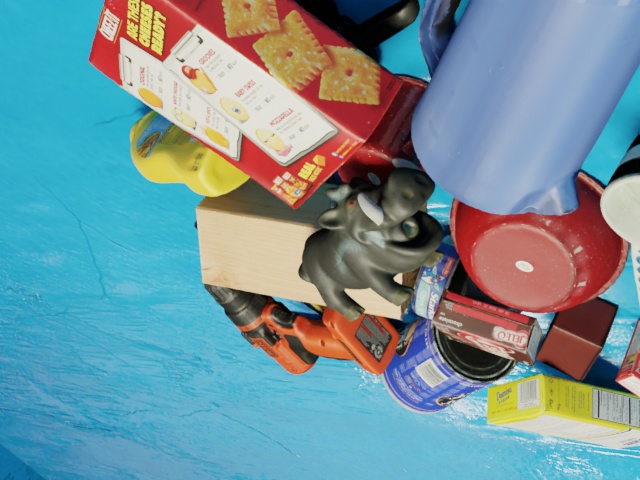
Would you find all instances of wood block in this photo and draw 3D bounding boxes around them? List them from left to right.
[{"bbox_3d":[-0.007,0.001,1.048,0.206,0.090,0.091,9,123,17],"label":"wood block"}]

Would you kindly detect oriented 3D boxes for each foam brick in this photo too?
[{"bbox_3d":[0.251,0.092,1.044,0.051,0.053,0.078,24,150,11],"label":"foam brick"}]

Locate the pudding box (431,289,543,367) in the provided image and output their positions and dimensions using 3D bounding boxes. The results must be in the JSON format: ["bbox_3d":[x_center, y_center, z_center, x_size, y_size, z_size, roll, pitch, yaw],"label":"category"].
[{"bbox_3d":[0.159,0.083,0.996,0.090,0.039,0.113,19,175,19],"label":"pudding box"}]

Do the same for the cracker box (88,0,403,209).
[{"bbox_3d":[-0.063,-0.132,0.824,0.213,0.072,0.164,36,156,-6],"label":"cracker box"}]

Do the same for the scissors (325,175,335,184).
[{"bbox_3d":[-0.028,-0.102,1.036,0.096,0.016,0.202,23,150,12],"label":"scissors"}]

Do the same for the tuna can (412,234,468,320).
[{"bbox_3d":[0.122,0.038,1.045,0.034,0.086,0.086,21,150,20],"label":"tuna can"}]

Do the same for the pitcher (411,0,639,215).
[{"bbox_3d":[0.146,-0.141,0.716,0.149,0.145,0.243,17,147,-1],"label":"pitcher"}]

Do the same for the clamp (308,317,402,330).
[{"bbox_3d":[0.043,0.114,1.288,0.210,0.036,0.165,30,151,1],"label":"clamp"}]

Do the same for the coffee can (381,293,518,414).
[{"bbox_3d":[0.137,0.121,1.144,0.103,0.102,0.140,33,151,-5],"label":"coffee can"}]

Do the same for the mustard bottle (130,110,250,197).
[{"bbox_3d":[-0.133,-0.096,1.052,0.192,0.096,0.058,15,150,49],"label":"mustard bottle"}]

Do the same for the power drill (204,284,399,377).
[{"bbox_3d":[-0.021,0.086,1.159,0.188,0.057,0.184,0,143,47],"label":"power drill"}]

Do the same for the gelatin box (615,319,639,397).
[{"bbox_3d":[0.329,0.123,0.998,0.089,0.073,0.030,34,151,-6],"label":"gelatin box"}]

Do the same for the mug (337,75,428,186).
[{"bbox_3d":[0.071,-0.083,0.905,0.093,0.081,0.117,38,151,-13],"label":"mug"}]

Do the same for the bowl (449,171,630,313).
[{"bbox_3d":[0.182,0.009,0.927,0.162,0.055,0.162,14,130,18],"label":"bowl"}]

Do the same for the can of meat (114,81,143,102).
[{"bbox_3d":[-0.133,-0.164,0.964,0.102,0.083,0.058,33,152,-3],"label":"can of meat"}]

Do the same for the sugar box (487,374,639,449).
[{"bbox_3d":[0.272,0.179,1.106,0.176,0.048,0.093,12,159,-25],"label":"sugar box"}]

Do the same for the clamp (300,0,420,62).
[{"bbox_3d":[0.009,-0.173,0.870,0.120,0.039,0.172,42,151,7],"label":"clamp"}]
